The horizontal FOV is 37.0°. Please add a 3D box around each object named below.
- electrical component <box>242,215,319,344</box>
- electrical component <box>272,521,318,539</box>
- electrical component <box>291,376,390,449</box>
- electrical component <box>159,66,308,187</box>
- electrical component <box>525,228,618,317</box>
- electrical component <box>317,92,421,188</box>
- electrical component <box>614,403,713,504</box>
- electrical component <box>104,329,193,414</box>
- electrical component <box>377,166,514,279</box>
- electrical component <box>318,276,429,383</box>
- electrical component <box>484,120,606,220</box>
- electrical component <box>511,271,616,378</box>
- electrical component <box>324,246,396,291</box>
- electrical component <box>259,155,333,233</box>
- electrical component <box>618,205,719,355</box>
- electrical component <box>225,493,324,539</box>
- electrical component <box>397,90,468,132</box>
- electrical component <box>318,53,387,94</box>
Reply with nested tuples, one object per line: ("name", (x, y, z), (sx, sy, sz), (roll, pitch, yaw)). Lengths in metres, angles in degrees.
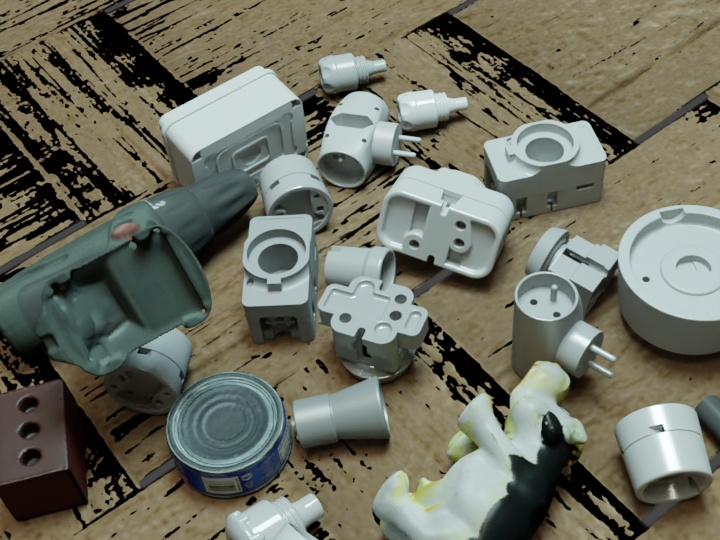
("electrical component", (-0.061, 0.004, 0.830), (0.050, 0.055, 0.089), (-3, 50, 4))
("electrical component", (-0.017, 0.194, 0.641), (0.099, 0.099, 0.064), (36, 68, 30))
("electrical component", (-0.015, 0.102, 0.753), (0.065, 0.044, 0.044), (-12, 50, 2))
("electrical component", (-0.107, -0.113, 0.919), (0.113, 0.078, 0.057), (-32, 57, -19))
("electrical component", (0.160, -0.001, 0.817), (0.055, 0.048, 0.066), (32, 60, 20))
("electrical component", (0.012, -0.110, 0.925), (0.079, 0.043, 0.077), (9, 52, 14))
("electrical component", (0.200, 0.121, 0.704), (0.055, 0.055, 0.047), (-7, 54, 0))
("electrical component", (-0.153, 0.070, 0.786), (0.055, 0.055, 0.047), (5, 47, 11))
("electrical component", (0.069, -0.041, 0.842), (0.095, 0.053, 0.059), (20, 35, 10))
("electrical component", (0.011, 0.046, 0.786), (0.078, 0.057, 0.058), (15, 53, 18))
("electrical component", (0.150, -0.084, 0.880), (0.089, 0.055, 0.050), (-12, 50, -4))
("electrical component", (0.144, 0.050, 0.754), (0.079, 0.077, 0.043), (30, 59, 27))
("electrical component", (0.000, 0.000, 0.838), (0.046, 0.040, 0.040), (8, 51, 20))
("electrical component", (-0.054, -0.062, 0.886), (0.055, 0.055, 0.047), (-15, 47, -7))
("electrical component", (0.241, 0.012, 0.786), (0.108, 0.060, 0.108), (-3, 50, 4))
("electrical component", (-0.053, 0.168, 0.699), (0.062, 0.048, 0.048), (-28, 52, -25))
("electrical component", (0.065, -0.143, 0.953), (0.061, 0.035, 0.035), (-9, 50, -4))
("electrical component", (-0.006, -0.184, 0.996), (0.061, 0.035, 0.035), (-11, 50, -6))
